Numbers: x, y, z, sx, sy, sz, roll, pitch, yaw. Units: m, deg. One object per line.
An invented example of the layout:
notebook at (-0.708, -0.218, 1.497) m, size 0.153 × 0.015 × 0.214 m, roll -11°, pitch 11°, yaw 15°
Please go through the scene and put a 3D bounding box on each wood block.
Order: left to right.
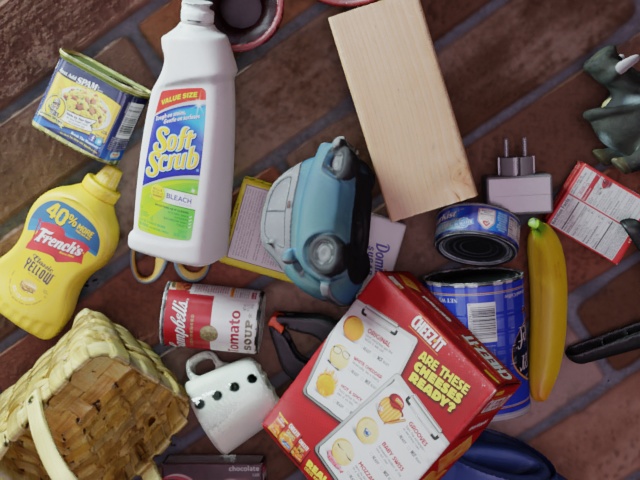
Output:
wood block at (0.082, -0.133, 1.062) m, size 0.091 × 0.090 × 0.206 m, roll -17°, pitch 97°, yaw 5°

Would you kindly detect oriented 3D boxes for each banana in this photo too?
banana at (0.228, 0.064, 1.095) m, size 0.037 × 0.069 × 0.198 m, roll 6°, pitch 109°, yaw 39°

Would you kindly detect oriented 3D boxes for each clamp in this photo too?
clamp at (0.012, 0.142, 1.129) m, size 0.171 × 0.039 × 0.120 m, roll 29°, pitch 94°, yaw 3°
clamp at (0.365, 0.083, 1.097) m, size 0.210 × 0.036 × 0.165 m, roll 21°, pitch 112°, yaw -8°

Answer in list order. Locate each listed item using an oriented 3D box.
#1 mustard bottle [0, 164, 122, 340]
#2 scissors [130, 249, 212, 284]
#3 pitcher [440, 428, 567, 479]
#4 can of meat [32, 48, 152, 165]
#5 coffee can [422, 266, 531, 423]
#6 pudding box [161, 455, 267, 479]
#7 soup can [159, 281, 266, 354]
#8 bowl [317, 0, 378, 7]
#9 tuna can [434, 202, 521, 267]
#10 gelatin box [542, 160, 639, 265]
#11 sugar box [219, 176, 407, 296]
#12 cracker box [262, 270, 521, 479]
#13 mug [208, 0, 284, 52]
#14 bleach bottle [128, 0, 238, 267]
mustard bottle at (-0.266, 0.003, 1.113) m, size 0.096 × 0.058 × 0.192 m, roll 36°, pitch 97°, yaw 4°
scissors at (-0.139, -0.041, 1.122) m, size 0.096 × 0.016 × 0.202 m, roll 22°, pitch 99°, yaw -2°
pitcher at (0.157, 0.325, 1.101) m, size 0.144 × 0.149 × 0.243 m, roll 5°, pitch 104°, yaw -37°
can of meat at (-0.233, -0.135, 1.088) m, size 0.102 × 0.057 × 0.084 m, roll 29°, pitch 100°, yaw 12°
coffee can at (0.159, 0.104, 1.083) m, size 0.103 × 0.103 × 0.140 m, roll -4°, pitch 97°, yaw 3°
pudding box at (-0.113, 0.279, 1.152) m, size 0.113 × 0.039 × 0.090 m, roll -2°, pitch 97°, yaw 3°
soup can at (-0.111, 0.081, 1.112) m, size 0.102 × 0.068 × 0.068 m, roll 6°, pitch 98°, yaw 1°
bowl at (0.025, -0.312, 1.039) m, size 0.162 × 0.055 × 0.162 m, roll 12°, pitch 128°, yaw 15°
tuna can at (0.158, -0.004, 1.075) m, size 0.086 × 0.086 × 0.033 m, roll 9°, pitch 67°, yaw 2°
gelatin box at (0.285, -0.028, 1.096) m, size 0.089 × 0.030 × 0.073 m, roll 30°, pitch 99°, yaw -3°
sugar box at (-0.007, 0.001, 1.107) m, size 0.176 × 0.048 × 0.093 m, roll 17°, pitch 97°, yaw -3°
cracker box at (0.065, 0.161, 1.037) m, size 0.164 × 0.072 × 0.214 m, roll 46°, pitch 113°, yaw 24°
mug at (-0.077, -0.244, 1.059) m, size 0.093 × 0.081 × 0.117 m, roll 9°, pitch 98°, yaw 2°
bleach bottle at (-0.131, -0.106, 1.035) m, size 0.103 × 0.068 × 0.251 m, roll 14°, pitch 112°, yaw 24°
